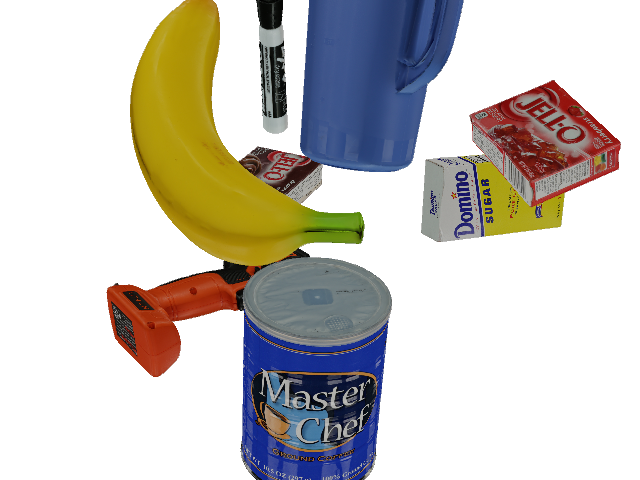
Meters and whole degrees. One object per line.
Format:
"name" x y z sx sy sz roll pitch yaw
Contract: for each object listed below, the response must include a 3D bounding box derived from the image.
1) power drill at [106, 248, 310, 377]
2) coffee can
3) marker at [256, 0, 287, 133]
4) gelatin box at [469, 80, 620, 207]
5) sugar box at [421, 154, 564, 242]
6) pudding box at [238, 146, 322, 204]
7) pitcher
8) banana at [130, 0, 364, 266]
"power drill" -0.081 0.059 0.950 0.187 0.057 0.185 -17 25 -28
"coffee can" -0.005 0.097 0.766 0.103 0.140 0.103 2 30 -2
"marker" -0.034 -0.128 0.764 0.020 0.020 0.121 0 -44 1
"gelatin box" 0.161 -0.072 0.772 0.073 0.030 0.089 -23 46 -9
"sugar box" 0.206 -0.054 1.256 0.176 0.093 0.048 -9 21 -26
"pudding box" -0.059 -0.071 1.278 0.090 0.039 0.113 12 32 20
"pitcher" 0.053 -0.187 0.971 0.145 0.243 0.149 8 14 6
"banana" -0.050 -0.048 0.476 0.069 0.037 0.198 -15 46 -17
